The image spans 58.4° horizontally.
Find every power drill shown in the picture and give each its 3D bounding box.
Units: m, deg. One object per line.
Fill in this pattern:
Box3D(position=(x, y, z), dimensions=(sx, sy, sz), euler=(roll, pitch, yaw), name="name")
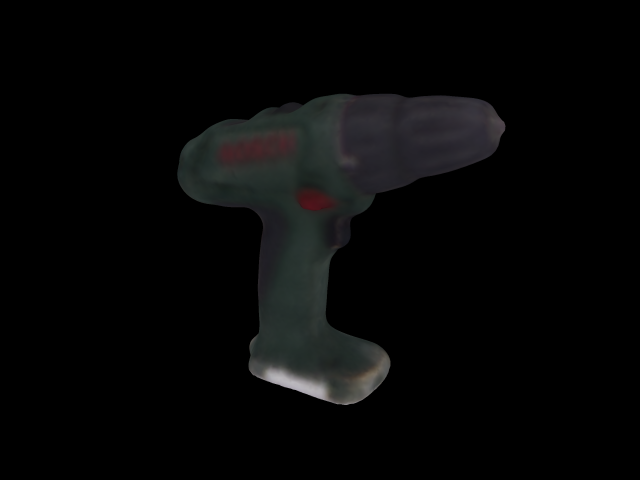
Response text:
Box3D(position=(0.004, 0.001, 0.400), dimensions=(0.228, 0.208, 0.076), euler=(11, 23, 27), name="power drill")
